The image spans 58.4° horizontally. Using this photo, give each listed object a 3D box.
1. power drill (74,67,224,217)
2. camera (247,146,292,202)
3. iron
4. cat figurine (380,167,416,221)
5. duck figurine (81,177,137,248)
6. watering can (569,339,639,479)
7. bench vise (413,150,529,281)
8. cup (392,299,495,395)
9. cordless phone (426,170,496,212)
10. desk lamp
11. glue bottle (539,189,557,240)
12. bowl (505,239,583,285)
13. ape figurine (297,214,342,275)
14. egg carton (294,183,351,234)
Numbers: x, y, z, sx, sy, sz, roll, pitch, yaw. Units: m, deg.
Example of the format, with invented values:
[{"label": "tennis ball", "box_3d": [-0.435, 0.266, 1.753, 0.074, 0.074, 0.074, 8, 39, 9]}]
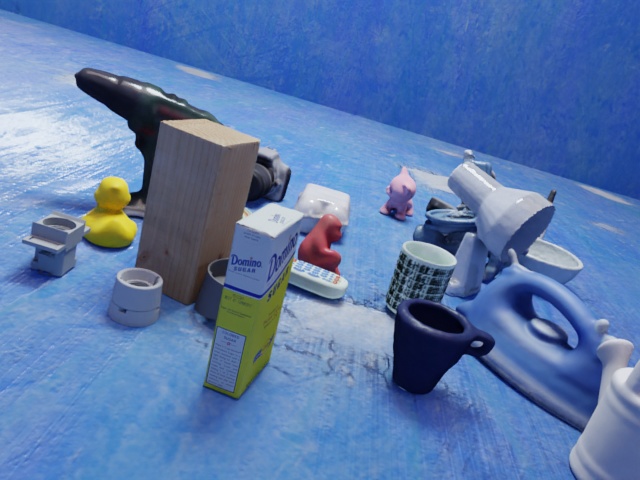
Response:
[{"label": "power drill", "box_3d": [-0.271, -0.142, 0.897, 0.230, 0.208, 0.075, 7, 22, -24]}, {"label": "camera", "box_3d": [-0.139, -0.136, 1.146, 0.143, 0.101, 0.137, 19, 20, 6]}, {"label": "iron", "box_3d": [0.304, 0.124, 0.749, 0.119, 0.141, 0.257, 3, 24, -33]}, {"label": "cat figurine", "box_3d": [0.190, -0.111, 1.321, 0.067, 0.118, 0.128, 22, 20, 15]}, {"label": "duck figurine", "box_3d": [-0.292, -0.044, 0.801, 0.078, 0.086, 0.104, 5, 23, -29]}, {"label": "watering can", "box_3d": [0.334, 0.168, 0.578, 0.101, 0.194, 0.172, 4, 23, -31]}, {"label": "bench vise", "box_3d": [0.302, -0.049, 1.093, 0.207, 0.220, 0.121, 18, 20, 5]}, {"label": "cup", "box_3d": [0.133, 0.131, 0.660, 0.118, 0.095, 0.091, 16, 20, -2]}, {"label": "cordless phone", "box_3d": [0.304, -0.078, 1.223, 0.094, 0.185, 0.147, 1, 25, -37]}, {"label": "desk lamp", "box_3d": [0.264, -0.012, 0.971, 0.118, 0.213, 0.202, -5, 29, -46]}, {"label": "glue bottle", "box_3d": [0.477, -0.029, 1.250, 0.037, 0.173, 0.078, 20, 20, 11]}, {"label": "bowl", "box_3d": [0.430, 0.050, 1.146, 0.167, 0.075, 0.167, 15, 20, -5]}, {"label": "ape figurine", "box_3d": [0.008, 0.003, 0.906, 0.076, 0.092, 0.078, 16, 20, -1]}, {"label": "egg carton", "box_3d": [0.005, -0.057, 1.097, 0.107, 0.069, 0.150, 16, 20, -1]}]
